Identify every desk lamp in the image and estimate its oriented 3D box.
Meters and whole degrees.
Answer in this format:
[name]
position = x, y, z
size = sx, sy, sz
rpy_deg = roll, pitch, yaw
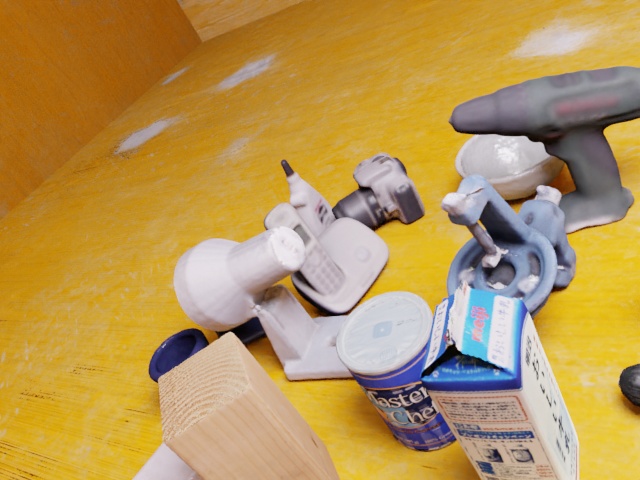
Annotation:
[desk lamp]
position = -0.058, 0.078, 0.746
size = 0.202, 0.214, 0.118
rpy_deg = -11, 37, 31

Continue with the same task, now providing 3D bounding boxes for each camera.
[camera]
position = 0.082, -0.076, 0.951
size = 0.137, 0.101, 0.143
rpy_deg = -31, 31, 1

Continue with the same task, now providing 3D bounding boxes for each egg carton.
[egg carton]
position = -0.167, 0.296, 0.674
size = 0.107, 0.070, 0.150
rpy_deg = 5, 47, 45

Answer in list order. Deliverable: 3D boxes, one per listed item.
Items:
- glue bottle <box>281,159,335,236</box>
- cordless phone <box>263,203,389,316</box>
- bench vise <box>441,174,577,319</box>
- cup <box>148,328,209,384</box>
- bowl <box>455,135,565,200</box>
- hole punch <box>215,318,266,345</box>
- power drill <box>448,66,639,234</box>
[glue bottle]
position = -0.021, -0.062, 0.952
size = 0.037, 0.173, 0.078
rpy_deg = -13, 36, 28
[cordless phone]
position = 0.008, 0.003, 0.823
size = 0.093, 0.185, 0.148
rpy_deg = 6, 48, 45
[bench vise]
position = 0.196, -0.002, 0.630
size = 0.121, 0.220, 0.207
rpy_deg = -9, 38, 33
[cup]
position = -0.170, 0.188, 0.805
size = 0.117, 0.095, 0.092
rpy_deg = 1, 44, 42
[bowl]
position = 0.290, -0.111, 0.845
size = 0.167, 0.075, 0.167
rpy_deg = -22, 32, 15
[hole punch]
position = -0.133, 0.104, 0.894
size = 0.108, 0.091, 0.101
rpy_deg = -26, 32, 9
[power drill]
position = 0.299, -0.111, 0.706
size = 0.229, 0.209, 0.075
rpy_deg = -18, 34, 22
